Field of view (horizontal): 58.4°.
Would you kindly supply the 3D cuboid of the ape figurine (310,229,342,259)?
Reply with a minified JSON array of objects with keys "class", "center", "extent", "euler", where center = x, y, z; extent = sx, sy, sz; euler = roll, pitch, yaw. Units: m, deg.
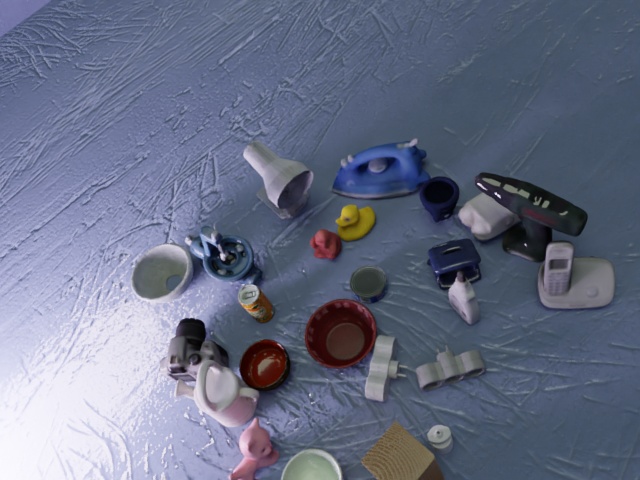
[{"class":"ape figurine","center":[0.013,0.005,1.381],"extent":[0.076,0.092,0.077],"euler":[-35,55,-6]}]

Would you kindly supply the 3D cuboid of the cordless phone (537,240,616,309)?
[{"class":"cordless phone","center":[0.511,0.061,1.137],"extent":[0.147,0.185,0.094],"euler":[-6,57,14]}]

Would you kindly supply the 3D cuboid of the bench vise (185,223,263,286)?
[{"class":"bench vise","center":[-0.257,0.031,1.368],"extent":[0.206,0.220,0.121],"euler":[5,60,20]}]

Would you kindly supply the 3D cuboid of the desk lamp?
[{"class":"desk lamp","center":[-0.104,-0.145,1.437],"extent":[0.118,0.214,0.202],"euler":[-43,57,-12]}]

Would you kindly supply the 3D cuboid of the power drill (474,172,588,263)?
[{"class":"power drill","center":[0.437,-0.045,1.212],"extent":[0.228,0.209,0.076],"euler":[21,67,27]}]

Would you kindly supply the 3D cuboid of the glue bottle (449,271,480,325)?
[{"class":"glue bottle","center":[0.295,0.109,1.179],"extent":[0.037,0.173,0.078],"euler":[-33,55,-5]}]

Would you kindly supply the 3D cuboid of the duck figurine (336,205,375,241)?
[{"class":"duck figurine","center":[0.083,-0.055,1.401],"extent":[0.104,0.086,0.077],"euler":[-33,55,-5]}]

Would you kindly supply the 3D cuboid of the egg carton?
[{"class":"egg carton","center":[0.403,-0.065,1.320],"extent":[0.150,0.069,0.107],"euler":[-32,55,-5]}]

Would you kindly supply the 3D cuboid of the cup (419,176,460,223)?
[{"class":"cup","center":[0.283,-0.077,1.349],"extent":[0.091,0.095,0.118],"euler":[1,59,18]}]

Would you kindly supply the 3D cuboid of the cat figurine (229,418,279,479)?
[{"class":"cat figurine","center":[-0.138,0.428,1.142],"extent":[0.067,0.118,0.128],"euler":[25,69,29]}]

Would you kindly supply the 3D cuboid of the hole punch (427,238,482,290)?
[{"class":"hole punch","center":[0.295,0.043,1.272],"extent":[0.108,0.091,0.101],"euler":[-17,55,6]}]

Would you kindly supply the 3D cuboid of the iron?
[{"class":"iron","center":[0.139,-0.185,1.433],"extent":[0.258,0.142,0.118],"euler":[-10,56,11]}]

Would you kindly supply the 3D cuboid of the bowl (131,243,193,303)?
[{"class":"bowl","center":[-0.388,0.095,1.456],"extent":[0.167,0.075,0.167],"euler":[-8,57,12]}]

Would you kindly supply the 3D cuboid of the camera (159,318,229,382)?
[{"class":"camera","center":[-0.291,0.246,1.315],"extent":[0.143,0.101,0.137],"euler":[-8,57,12]}]

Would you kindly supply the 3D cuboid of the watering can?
[{"class":"watering can","center":[-0.217,0.317,1.190],"extent":[0.173,0.194,0.100],"euler":[-21,55,4]}]
